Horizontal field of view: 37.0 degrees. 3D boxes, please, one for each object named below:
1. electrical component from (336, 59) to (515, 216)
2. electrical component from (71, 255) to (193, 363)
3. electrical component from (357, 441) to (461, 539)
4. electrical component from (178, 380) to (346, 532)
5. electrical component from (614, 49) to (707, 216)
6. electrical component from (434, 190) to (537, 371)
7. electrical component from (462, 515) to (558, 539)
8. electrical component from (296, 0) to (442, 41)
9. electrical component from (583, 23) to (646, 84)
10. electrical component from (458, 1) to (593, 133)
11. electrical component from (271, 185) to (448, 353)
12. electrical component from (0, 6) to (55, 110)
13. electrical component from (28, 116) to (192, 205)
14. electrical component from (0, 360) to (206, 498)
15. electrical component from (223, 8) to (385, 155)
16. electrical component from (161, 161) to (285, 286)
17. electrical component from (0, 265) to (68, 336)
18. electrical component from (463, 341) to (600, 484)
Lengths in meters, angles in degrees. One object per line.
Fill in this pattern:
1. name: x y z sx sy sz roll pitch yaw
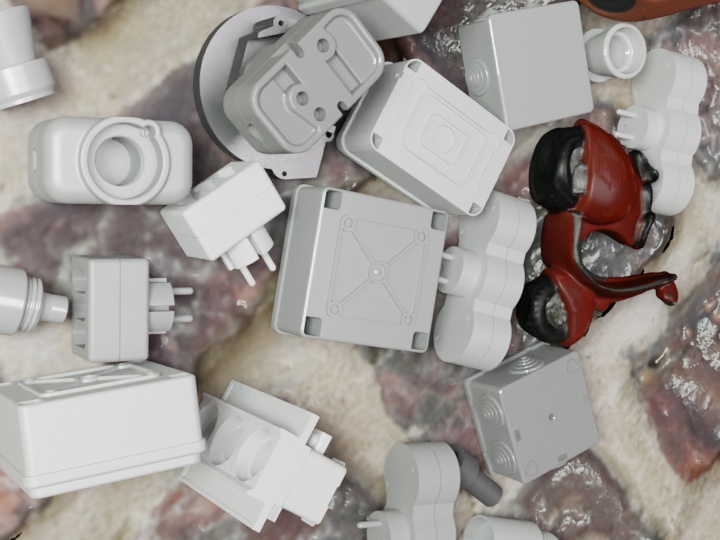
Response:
1. electrical component: 0.048 -0.096 0.802 0.113 0.057 0.078 32 78 -27
2. electrical component: -0.147 0.024 0.709 0.077 0.047 0.065 -1 94 -29
3. electrical component: 0.030 0.200 0.816 0.074 0.052 0.138 2 93 -29
4. electrical component: -0.067 0.125 0.718 0.063 0.121 0.078 34 77 -29
5. electrical component: 0.245 -0.119 0.911 0.074 0.052 0.138 7 90 -29
6. electrical component: 0.083 0.004 0.831 0.074 0.052 0.138 15 86 -29
7. electrical component: 0.128 0.226 0.877 0.081 0.043 0.043 14 87 -29
8. electrical component: 0.022 -0.218 0.750 0.056 0.109 0.108 36 76 -29
9. electrical component: 0.199 -0.176 0.880 0.045 0.055 0.045 -2 95 -28
10. electrical component: 0.129 -0.159 0.847 0.100 0.048 0.099 -16 101 -27
11. electrical component: 0.000 0.000 0.783 0.109 0.056 0.108 10 89 -29
12. electrical component: -0.216 -0.129 0.661 0.045 0.045 0.055 -23 105 -26
13. electrical component: -0.158 -0.069 0.689 0.095 0.059 0.053 -1 94 -29
14. electrical component: -0.166 0.094 0.669 0.109 0.109 0.056 -8 95 -28
15. electrical component: -0.039 -0.120 0.695 0.095 0.059 0.053 -48 114 -17
16. electrical component: -0.085 -0.026 0.740 0.066 0.047 0.076 -38 111 -22
17. electrical component: -0.216 0.020 0.673 0.062 0.043 0.043 12 88 -30
18. electrical component: 0.142 0.115 0.874 0.100 0.048 0.099 -23 104 -26
